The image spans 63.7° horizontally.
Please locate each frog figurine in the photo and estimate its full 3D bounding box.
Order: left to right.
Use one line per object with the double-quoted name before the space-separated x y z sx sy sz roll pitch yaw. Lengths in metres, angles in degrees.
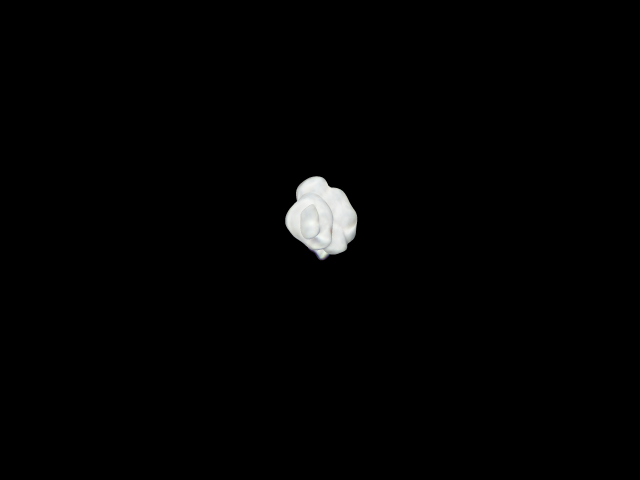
"frog figurine" 0.003 -0.043 0.850 0.123 0.139 0.157 -13 -14 -3
